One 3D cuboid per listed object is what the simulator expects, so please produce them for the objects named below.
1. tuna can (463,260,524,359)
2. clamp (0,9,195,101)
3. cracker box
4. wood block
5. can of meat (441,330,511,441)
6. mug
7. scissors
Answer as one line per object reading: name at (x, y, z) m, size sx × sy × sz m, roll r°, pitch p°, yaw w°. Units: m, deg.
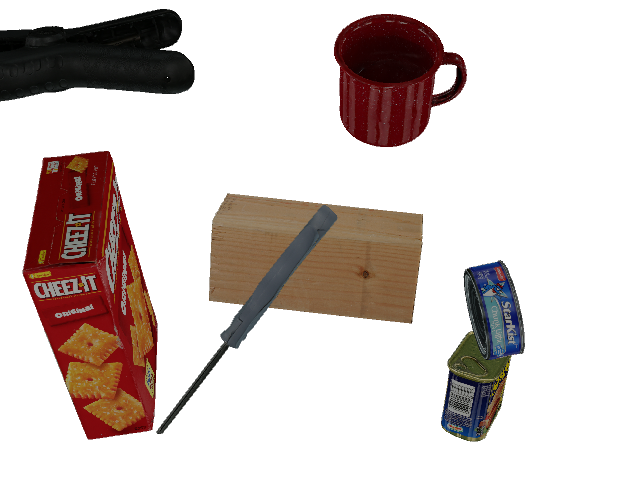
tuna can at (0.154, 0.063, 0.953) m, size 0.033 × 0.086 × 0.086 m, roll -12°, pitch 0°, yaw -1°
clamp at (-0.160, -0.115, 0.661) m, size 0.171 × 0.039 × 0.120 m, roll -1°, pitch 21°, yaw -1°
cracker box at (-0.204, 0.051, 0.983) m, size 0.072 × 0.214 × 0.164 m, roll -8°, pitch 40°, yaw -1°
wood block at (-0.004, 0.017, 1.090) m, size 0.206 × 0.091 × 0.090 m, roll 7°, pitch 22°, yaw 4°
can of meat at (0.173, 0.161, 1.183) m, size 0.057 × 0.084 × 0.102 m, roll 16°, pitch 27°, yaw 20°
mug at (0.070, -0.138, 0.933) m, size 0.117 × 0.093 × 0.081 m, roll -7°, pitch -38°, yaw -6°
scissors at (-0.054, 0.057, 0.725) m, size 0.016 × 0.202 × 0.096 m, roll 38°, pitch -2°, yaw 1°
